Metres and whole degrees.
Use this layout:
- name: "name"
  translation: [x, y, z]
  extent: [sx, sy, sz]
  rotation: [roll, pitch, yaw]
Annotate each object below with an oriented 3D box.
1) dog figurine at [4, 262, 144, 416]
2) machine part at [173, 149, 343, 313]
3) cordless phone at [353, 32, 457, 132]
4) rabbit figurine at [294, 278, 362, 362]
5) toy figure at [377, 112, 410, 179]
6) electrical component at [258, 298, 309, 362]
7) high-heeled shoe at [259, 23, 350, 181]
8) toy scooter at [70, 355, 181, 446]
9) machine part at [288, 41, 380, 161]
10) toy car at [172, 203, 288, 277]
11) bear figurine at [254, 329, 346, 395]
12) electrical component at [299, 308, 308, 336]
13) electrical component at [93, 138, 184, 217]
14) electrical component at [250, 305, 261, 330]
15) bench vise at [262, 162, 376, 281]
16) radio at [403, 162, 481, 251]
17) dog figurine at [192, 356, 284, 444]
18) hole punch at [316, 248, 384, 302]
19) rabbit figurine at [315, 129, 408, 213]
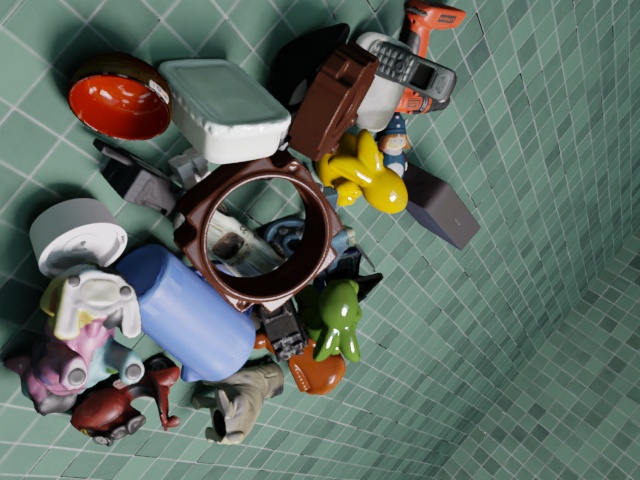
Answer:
- name: "dog figurine"
  translation: [-0.337, 0.134, 0.710]
  extent: [0.108, 0.219, 0.191]
  rotation: [1, 80, -49]
- name: "machine part"
  translation: [-0.084, -0.013, 0.755]
  extent: [0.201, 0.087, 0.201]
  rotation: [-40, 120, -8]
- name: "cordless phone"
  translation: [0.118, -0.228, 0.837]
  extent: [0.088, 0.184, 0.146]
  rotation: [0, 120, -50]
- name: "rabbit figurine"
  translation: [0.018, 0.132, 0.934]
  extent: [0.121, 0.159, 0.170]
  rotation: [1, 158, -5]
- name: "toy figure"
  translation: [0.137, -0.164, 1.009]
  extent: [0.064, 0.058, 0.154]
  rotation: [-25, 135, -31]
- name: "electrical component"
  translation: [-0.066, 0.149, 0.971]
  extent: [0.058, 0.115, 0.134]
  rotation: [-19, 180, 0]
- name: "high-heeled shoe"
  translation: [-0.031, -0.197, 0.800]
  extent: [0.249, 0.086, 0.145]
  rotation: [-40, 143, -5]
- name: "toy scooter"
  translation: [-0.299, 0.272, 0.867]
  extent: [0.184, 0.135, 0.075]
  rotation: [-26, 137, -27]
- name: "machine part"
  translation: [0.022, -0.195, 0.769]
  extent: [0.179, 0.056, 0.179]
  rotation: [-57, 175, -8]
- name: "toy car"
  translation: [-0.131, 0.009, 0.831]
  extent: [0.201, 0.056, 0.073]
  rotation: [38, 108, -23]
- name: "bear figurine"
  translation: [-0.045, 0.228, 1.102]
  extent: [0.120, 0.196, 0.132]
  rotation: [-52, -176, -12]
- name: "electrical component"
  translation: [-0.008, 0.172, 1.149]
  extent: [0.078, 0.045, 0.102]
  rotation: [-23, 134, -34]
- name: "electrical component"
  translation: [-0.241, -0.080, 0.686]
  extent: [0.047, 0.075, 0.119]
  rotation: [-56, 146, 6]
- name: "electrical component"
  translation: [-0.136, 0.149, 1.019]
  extent: [0.094, 0.021, 0.063]
  rotation: [-29, 137, -32]
- name: "bench vise"
  translation: [-0.008, -0.010, 0.934]
  extent: [0.224, 0.129, 0.240]
  rotation: [-14, 142, -26]
- name: "radio"
  translation: [0.239, -0.069, 1.129]
  extent: [0.073, 0.131, 0.229]
  rotation: [-52, 142, 1]
- name: "dog figurine"
  translation: [-0.129, 0.311, 1.048]
  extent: [0.190, 0.172, 0.121]
  rotation: [-1, 132, -36]
- name: "hole punch"
  translation: [0.050, 0.083, 1.115]
  extent: [0.142, 0.092, 0.115]
  rotation: [-12, 147, -45]
- name: "rabbit figurine"
  translation: [0.078, -0.115, 0.899]
  extent: [0.122, 0.173, 0.162]
  rotation: [-42, 146, -6]
